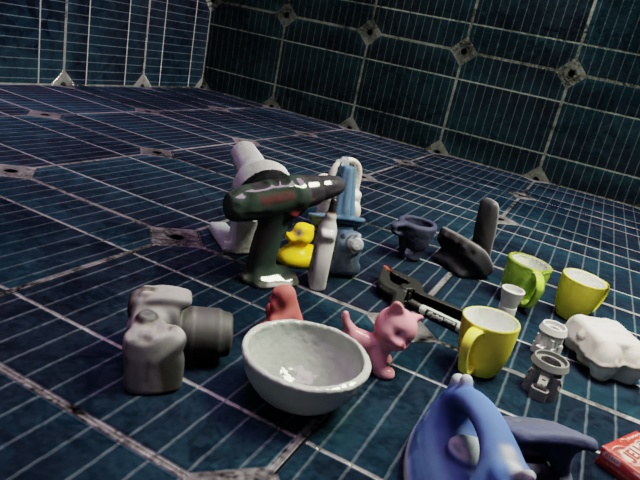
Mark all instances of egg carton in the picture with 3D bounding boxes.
[{"bbox_3d":[0.495,0.187,1.003,0.107,0.069,0.150,9,20,-7],"label":"egg carton"}]

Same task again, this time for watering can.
[{"bbox_3d":[0.042,-0.105,1.357,0.172,0.194,0.101,24,23,31],"label":"watering can"}]

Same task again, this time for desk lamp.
[{"bbox_3d":[-0.144,-0.080,1.151,0.118,0.213,0.202,1,22,-29],"label":"desk lamp"}]

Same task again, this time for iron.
[{"bbox_3d":[0.156,0.220,0.603,0.119,0.141,0.258,9,20,-8],"label":"iron"}]

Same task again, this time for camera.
[{"bbox_3d":[-0.182,0.119,0.745,0.137,0.101,0.143,6,20,-16],"label":"camera"}]

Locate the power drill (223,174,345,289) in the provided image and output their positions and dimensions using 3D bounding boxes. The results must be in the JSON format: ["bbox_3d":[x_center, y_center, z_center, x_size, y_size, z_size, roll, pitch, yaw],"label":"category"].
[{"bbox_3d":[-0.069,-0.021,1.039,0.230,0.208,0.075,-1,23,-33],"label":"power drill"}]

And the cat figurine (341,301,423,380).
[{"bbox_3d":[0.086,0.135,0.835,0.128,0.118,0.067,10,20,-4],"label":"cat figurine"}]

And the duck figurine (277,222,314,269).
[{"bbox_3d":[-0.033,0.006,1.167,0.105,0.086,0.077,2,22,-27],"label":"duck figurine"}]

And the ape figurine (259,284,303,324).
[{"bbox_3d":[-0.058,0.108,0.861,0.076,0.092,0.078,15,20,10],"label":"ape figurine"}]

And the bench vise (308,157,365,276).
[{"bbox_3d":[0.058,-0.049,1.174,0.122,0.220,0.206,-3,24,-35],"label":"bench vise"}]

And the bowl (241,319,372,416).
[{"bbox_3d":[-0.022,0.172,0.731,0.167,0.075,0.167,11,19,-4],"label":"bowl"}]

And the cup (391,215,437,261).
[{"bbox_3d":[0.205,0.000,1.313,0.118,0.095,0.091,-1,23,-32],"label":"cup"}]

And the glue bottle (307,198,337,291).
[{"bbox_3d":[0.010,0.004,1.069,0.037,0.173,0.078,9,20,-7],"label":"glue bottle"}]

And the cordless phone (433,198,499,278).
[{"bbox_3d":[0.344,-0.018,1.308,0.094,0.185,0.147,-2,24,-34],"label":"cordless phone"}]

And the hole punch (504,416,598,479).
[{"bbox_3d":[0.252,0.240,0.680,0.109,0.091,0.101,9,20,-9],"label":"hole punch"}]
